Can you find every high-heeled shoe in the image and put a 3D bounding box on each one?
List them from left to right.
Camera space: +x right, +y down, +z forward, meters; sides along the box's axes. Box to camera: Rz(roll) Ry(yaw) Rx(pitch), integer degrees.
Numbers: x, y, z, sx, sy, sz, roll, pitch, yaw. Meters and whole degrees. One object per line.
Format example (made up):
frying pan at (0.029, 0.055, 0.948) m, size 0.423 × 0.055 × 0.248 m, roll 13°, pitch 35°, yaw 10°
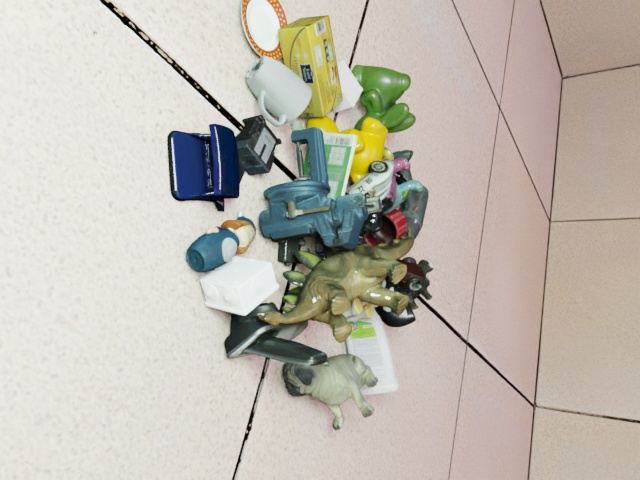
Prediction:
high-heeled shoe at (0.187, 0.096, 1.261) m, size 0.086 × 0.145 × 0.249 m, roll 59°, pitch 46°, yaw -37°

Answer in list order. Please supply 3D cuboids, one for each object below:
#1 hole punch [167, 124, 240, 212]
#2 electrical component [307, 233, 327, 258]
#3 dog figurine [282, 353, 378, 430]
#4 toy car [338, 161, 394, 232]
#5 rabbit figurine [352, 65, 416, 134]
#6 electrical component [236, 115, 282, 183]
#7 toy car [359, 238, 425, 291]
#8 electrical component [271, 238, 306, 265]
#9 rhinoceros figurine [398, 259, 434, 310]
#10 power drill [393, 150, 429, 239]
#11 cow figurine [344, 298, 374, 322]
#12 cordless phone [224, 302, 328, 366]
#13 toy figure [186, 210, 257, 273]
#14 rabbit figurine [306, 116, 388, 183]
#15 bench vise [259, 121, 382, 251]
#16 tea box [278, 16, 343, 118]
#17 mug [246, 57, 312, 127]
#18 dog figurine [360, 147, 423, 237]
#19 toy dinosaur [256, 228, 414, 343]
hole punch at (-0.159, -0.116, 0.823) m, size 0.115 × 0.092 × 0.142 m, roll -9°, pitch 92°, yaw -59°
electrical component at (-0.002, -0.002, 1.084) m, size 0.078 × 0.045 × 0.102 m, roll -15°, pitch 106°, yaw -84°
dog figurine at (0.013, 0.254, 1.060) m, size 0.190 × 0.121 × 0.172 m, roll 47°, pitch 17°, yaw -23°
toy car at (0.082, -0.086, 1.065) m, size 0.202 × 0.056 × 0.073 m, roll -40°, pitch 153°, yaw -27°
rabbit figurine at (0.139, -0.294, 1.227) m, size 0.121 × 0.159 × 0.170 m, roll 9°, pitch 97°, yaw -65°
electrical component at (-0.118, -0.146, 0.916) m, size 0.074 × 0.048 × 0.119 m, roll 53°, pitch 46°, yaw -40°
toy car at (0.146, 0.058, 1.208) m, size 0.202 × 0.053 × 0.089 m, roll 19°, pitch 34°, yaw -19°
electrical component at (-0.059, 0.016, 1.016) m, size 0.094 × 0.021 × 0.063 m, roll 12°, pitch 79°, yaw -55°
rhinoceros figurine at (0.242, 0.113, 1.412) m, size 0.190 × 0.073 × 0.112 m, roll -32°, pitch 104°, yaw -49°
power drill at (0.216, -0.110, 1.359) m, size 0.207 × 0.086 × 0.232 m, roll 63°, pitch 35°, yaw -24°
cow figurine at (0.047, 0.091, 1.121) m, size 0.068 × 0.098 × 0.167 m, roll 18°, pitch 55°, yaw -48°
cordless phone at (-0.049, 0.164, 0.880) m, size 0.146 × 0.184 × 0.088 m, roll 3°, pitch 94°, yaw -55°
toy figure at (-0.148, 0.003, 0.862) m, size 0.154 × 0.058 × 0.064 m, roll -38°, pitch 157°, yaw -51°
rabbit figurine at (0.035, -0.189, 1.108) m, size 0.173 × 0.122 × 0.162 m, roll 26°, pitch 76°, yaw -37°
bench vise at (-0.008, -0.098, 0.937) m, size 0.128 × 0.224 × 0.240 m, roll 11°, pitch 70°, yaw -60°
tea box at (-0.015, -0.331, 1.031) m, size 0.098 × 0.068 × 0.169 m, roll -48°, pitch 137°, yaw -47°
mug at (-0.083, -0.261, 0.952) m, size 0.107 × 0.081 × 0.109 m, roll 38°, pitch 64°, yaw -35°
dog figurine at (0.105, -0.098, 1.199) m, size 0.219 × 0.192 × 0.108 m, roll -40°, pitch 132°, yaw -8°
toy dinosaur at (0.064, 0.059, 0.973) m, size 0.471 × 0.199 × 0.105 m, roll -17°, pitch 122°, yaw -42°
